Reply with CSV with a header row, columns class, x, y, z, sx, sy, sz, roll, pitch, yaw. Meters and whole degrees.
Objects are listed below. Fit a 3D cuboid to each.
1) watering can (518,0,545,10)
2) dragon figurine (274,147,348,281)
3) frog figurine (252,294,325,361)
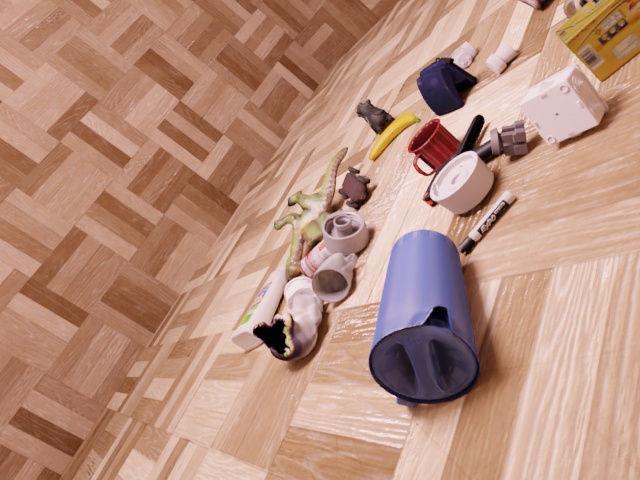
class,x,y,z,sx,sy,sz,roll,pitch,yaw
watering can,0.548,-0.671,1.219,0.221,0.103,0.356,-43,21,30
dragon figurine,0.004,-0.073,1.448,0.409,0.121,0.246,-58,32,4
frog figurine,-0.041,0.183,1.097,0.161,0.124,0.135,-16,-30,-51
